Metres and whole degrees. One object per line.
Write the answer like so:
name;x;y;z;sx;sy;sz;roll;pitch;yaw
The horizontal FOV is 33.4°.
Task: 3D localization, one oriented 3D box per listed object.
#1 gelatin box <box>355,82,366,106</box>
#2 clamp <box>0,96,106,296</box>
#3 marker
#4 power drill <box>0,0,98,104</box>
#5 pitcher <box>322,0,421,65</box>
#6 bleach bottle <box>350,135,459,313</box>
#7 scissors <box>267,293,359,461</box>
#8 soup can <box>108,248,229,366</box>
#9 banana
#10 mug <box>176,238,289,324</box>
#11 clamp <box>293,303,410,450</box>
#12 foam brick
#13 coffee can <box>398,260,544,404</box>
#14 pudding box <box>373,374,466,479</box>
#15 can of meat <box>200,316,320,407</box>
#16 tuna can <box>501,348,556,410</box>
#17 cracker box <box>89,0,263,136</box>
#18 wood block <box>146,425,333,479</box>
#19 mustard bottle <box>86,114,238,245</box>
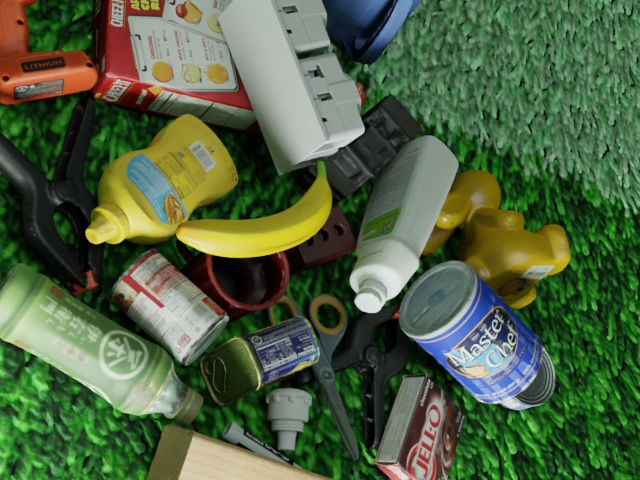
gelatin box;-0.002;-0.152;1.231;0.073;0.089;0.030;-53;135;-34
clamp;-0.270;-0.048;1.045;0.164;0.036;0.210;-3;75;-49
marker;-0.047;0.225;1.092;0.121;0.020;0.020;36;56;-14
power drill;-0.288;-0.241;1.095;0.184;0.057;0.188;-15;77;-16
pitcher;0.087;-0.330;1.260;0.144;0.243;0.149;-38;87;-32
bleach bottle;0.081;-0.011;1.182;0.068;0.103;0.250;43;42;-17
scissors;0.017;0.131;1.126;0.096;0.016;0.202;-23;62;-28
soup can;-0.148;0.066;1.051;0.102;0.069;0.068;41;54;7
banana;-0.052;-0.018;1.077;0.197;0.037;0.070;-26;68;-37
mug;-0.100;0.032;1.100;0.117;0.082;0.093;38;56;-13
clamp;0.043;0.131;1.174;0.120;0.039;0.171;37;53;-19
foam brick;-0.008;0.001;1.187;0.078;0.051;0.053;-19;82;-35
coffee can;0.170;0.104;1.199;0.140;0.103;0.102;43;53;-29
pudding box;0.110;0.216;1.161;0.090;0.039;0.113;48;49;-36
can of meat;-0.059;0.121;1.077;0.083;0.102;0.057;-18;80;-37
tuna can;0.239;0.160;1.282;0.086;0.034;0.086;12;65;-27
cracker box;-0.142;-0.216;1.183;0.213;0.072;0.164;10;66;-27
wood block;-0.057;0.253;1.020;0.205;0.091;0.090;23;77;-21
mustard bottle;-0.169;-0.050;1.088;0.096;0.058;0.191;55;44;-8
